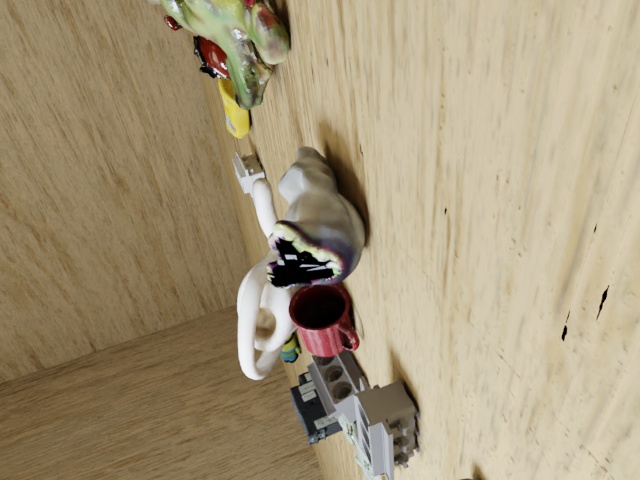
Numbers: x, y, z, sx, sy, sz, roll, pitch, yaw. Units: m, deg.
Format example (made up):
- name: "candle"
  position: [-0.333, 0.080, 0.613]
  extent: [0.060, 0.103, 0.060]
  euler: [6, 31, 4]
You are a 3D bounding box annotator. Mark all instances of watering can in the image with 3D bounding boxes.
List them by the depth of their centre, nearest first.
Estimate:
- name: "watering can"
  position: [-0.065, 0.054, 0.843]
  extent: [0.227, 0.104, 0.343]
  euler: [-36, -44, -65]

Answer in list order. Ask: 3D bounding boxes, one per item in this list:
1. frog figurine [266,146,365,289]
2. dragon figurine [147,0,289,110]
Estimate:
- name: "frog figurine"
  position: [0.002, -0.031, 0.610]
  extent: [0.134, 0.123, 0.163]
  euler: [72, -152, -46]
- name: "dragon figurine"
  position: [-0.159, -0.307, 0.769]
  extent: [0.412, 0.123, 0.239]
  euler: [17, 129, 59]
